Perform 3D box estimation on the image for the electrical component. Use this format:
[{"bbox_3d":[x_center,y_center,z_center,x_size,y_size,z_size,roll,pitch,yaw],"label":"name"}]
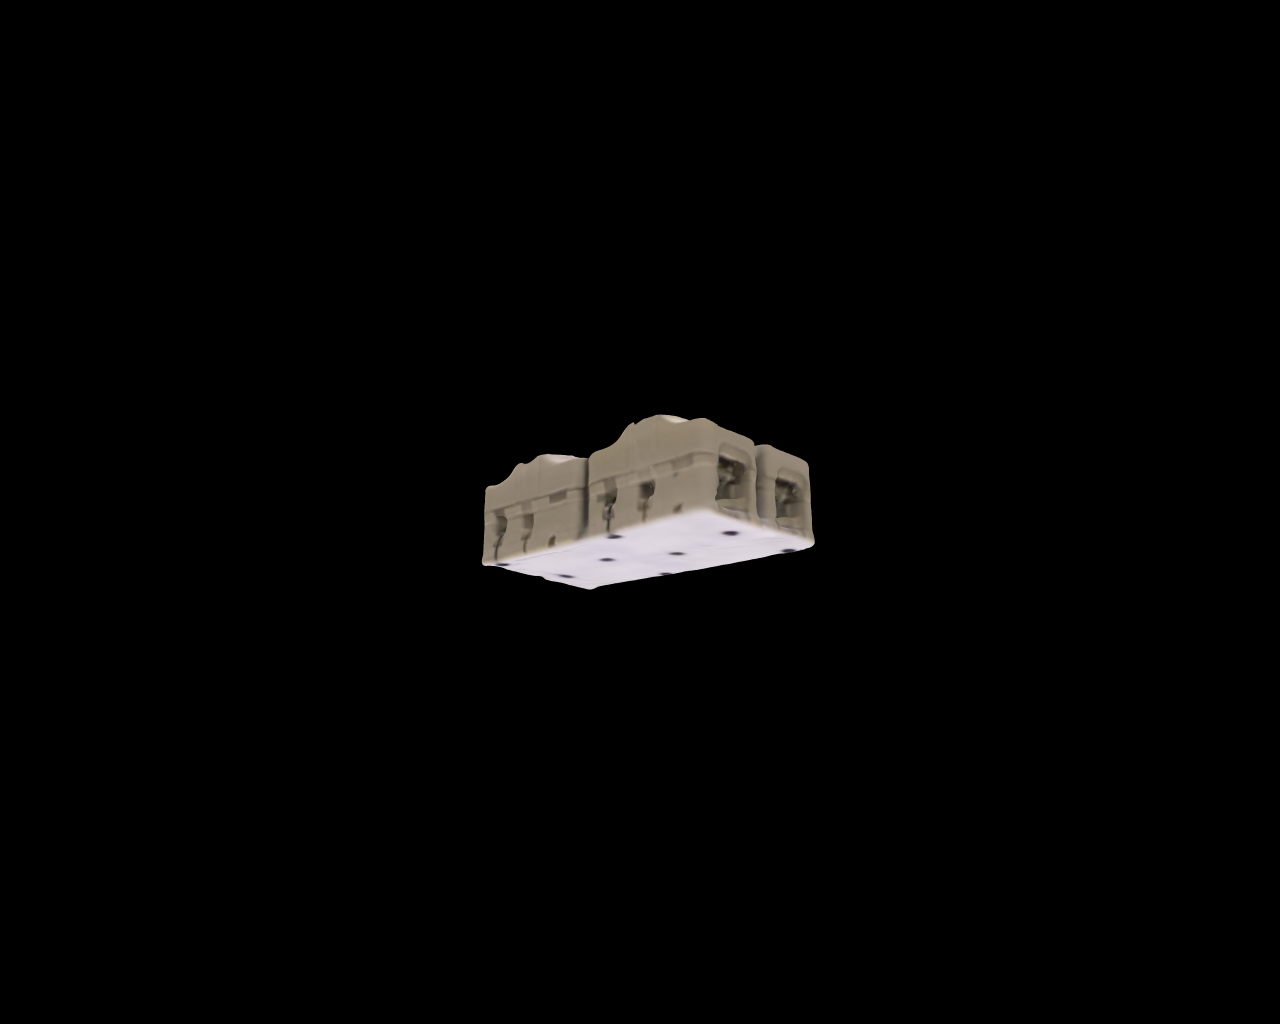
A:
[{"bbox_3d":[0.001,-0.003,0.650,0.186,0.060,0.105,-14,-21,40],"label":"electrical component"}]
